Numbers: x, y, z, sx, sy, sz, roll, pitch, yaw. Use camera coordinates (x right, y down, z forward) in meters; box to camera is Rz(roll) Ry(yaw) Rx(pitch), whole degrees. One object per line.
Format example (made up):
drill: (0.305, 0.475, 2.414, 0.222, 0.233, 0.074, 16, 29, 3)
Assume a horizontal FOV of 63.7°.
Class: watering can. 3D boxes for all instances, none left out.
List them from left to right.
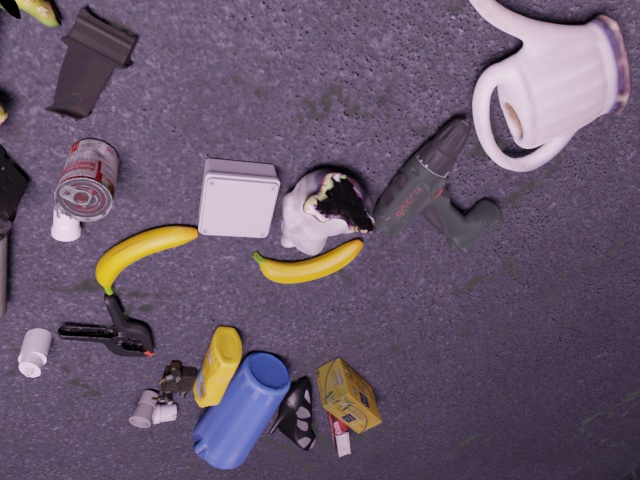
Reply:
watering can: (0.316, -0.244, 0.724, 0.224, 0.106, 0.340, -25, 131, 4)

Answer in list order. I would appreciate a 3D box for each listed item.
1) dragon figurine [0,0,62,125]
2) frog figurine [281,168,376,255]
dragon figurine: (-0.429, -0.272, 0.503, 0.242, 0.125, 0.401, -15, 130, 8)
frog figurine: (0.003, -0.042, 0.829, 0.137, 0.124, 0.157, -1, 166, -25)
